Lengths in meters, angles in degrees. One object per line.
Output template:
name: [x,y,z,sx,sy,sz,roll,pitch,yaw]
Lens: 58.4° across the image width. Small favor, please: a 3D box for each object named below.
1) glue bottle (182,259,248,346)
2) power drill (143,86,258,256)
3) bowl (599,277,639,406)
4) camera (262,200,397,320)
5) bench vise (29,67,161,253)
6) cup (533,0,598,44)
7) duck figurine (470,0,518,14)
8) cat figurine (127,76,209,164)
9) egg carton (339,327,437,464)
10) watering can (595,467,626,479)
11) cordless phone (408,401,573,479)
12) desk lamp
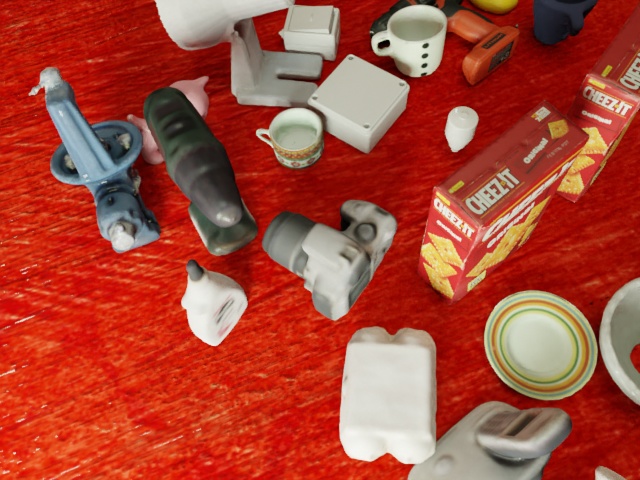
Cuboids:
glue bottle: [-0.126,0.063,0.652,0.037,0.173,0.078,26,68,15]
power drill: [-0.137,-0.068,0.697,0.076,0.208,0.229,-29,66,-10]
bowl: [0.391,0.127,0.648,0.167,0.075,0.167,-1,64,3]
camera: [0.007,0.003,0.715,0.136,0.101,0.143,30,69,16]
bench vise: [-0.265,-0.098,0.712,0.121,0.220,0.207,-38,68,-14]
cup: [0.364,-0.335,0.863,0.091,0.095,0.117,-5,64,1]
duck figurine: [0.278,-0.427,0.917,0.077,0.086,0.104,-35,67,-13]
cat figurine: [-0.206,-0.177,0.804,0.128,0.118,0.067,-20,64,-6]
egg carton: [0.077,0.172,0.646,0.107,0.069,0.150,2,64,4]
watering can: [0.229,0.290,0.511,0.101,0.194,0.173,7,65,7]
cordless phone: [0.165,0.215,0.556,0.148,0.185,0.094,-40,68,-15]
desk lamp: [-0.105,-0.298,0.804,0.203,0.214,0.118,5,64,6]
